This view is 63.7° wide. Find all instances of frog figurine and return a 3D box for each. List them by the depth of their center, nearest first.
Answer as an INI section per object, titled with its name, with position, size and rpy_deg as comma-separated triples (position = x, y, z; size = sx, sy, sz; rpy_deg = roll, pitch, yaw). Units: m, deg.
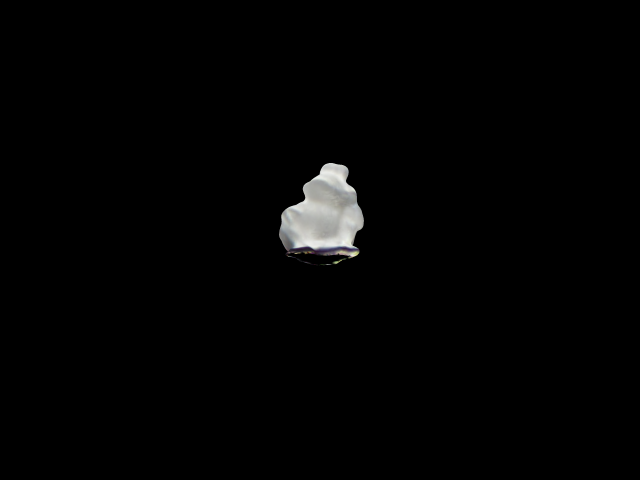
[frog figurine]
position = 0.003, -0.043, 0.850
size = 0.137, 0.162, 0.121
rpy_deg = -4, -19, 11
